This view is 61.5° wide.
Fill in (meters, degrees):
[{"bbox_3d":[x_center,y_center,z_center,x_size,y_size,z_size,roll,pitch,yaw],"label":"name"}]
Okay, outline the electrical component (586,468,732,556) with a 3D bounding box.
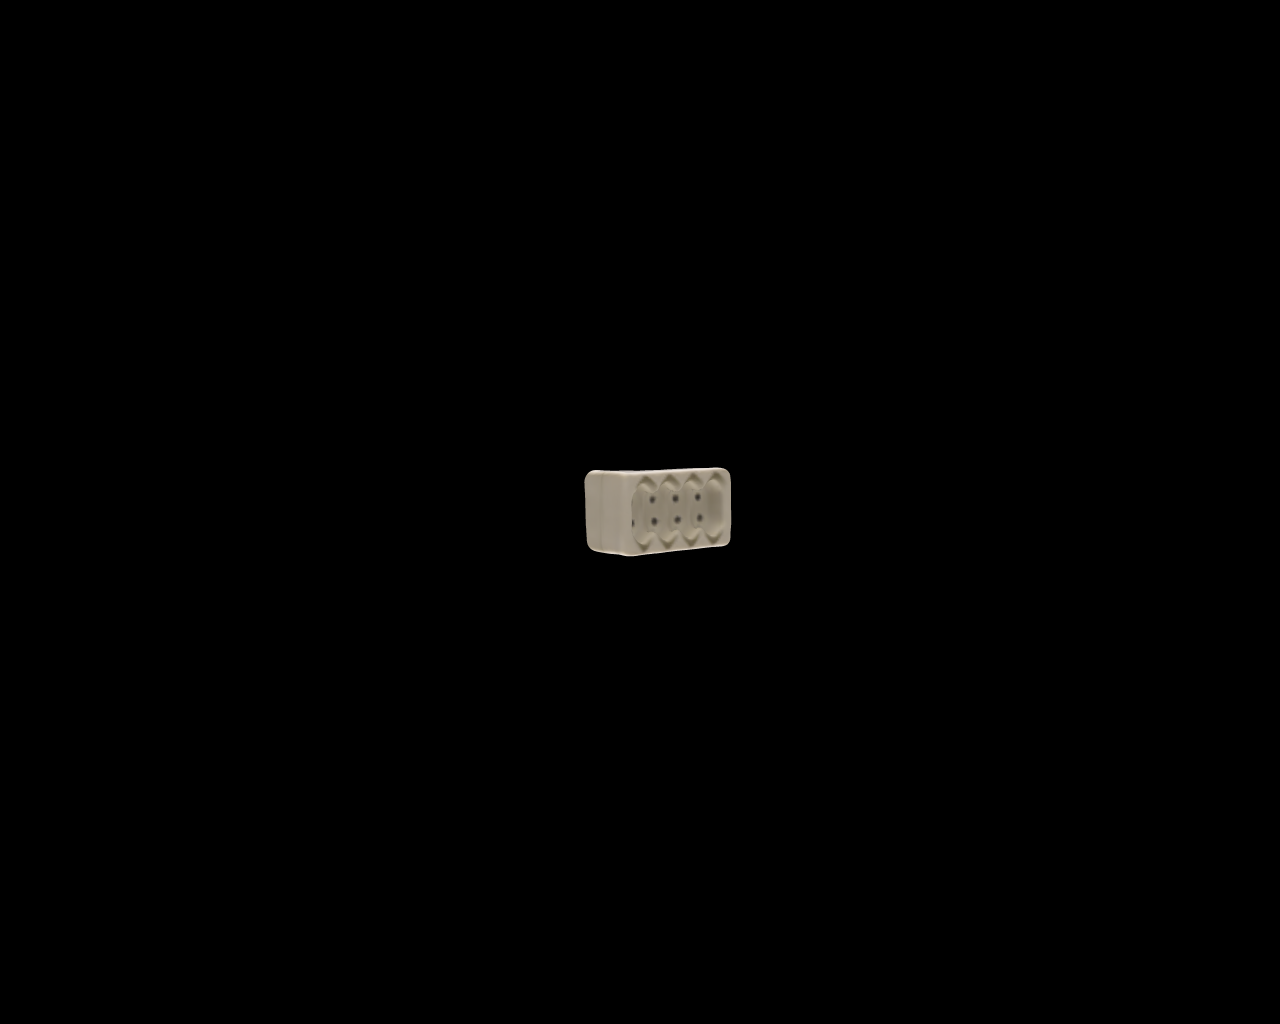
[{"bbox_3d":[0.001,-0.003,0.650,0.083,0.047,0.075,-3,5,-37],"label":"electrical component"}]
